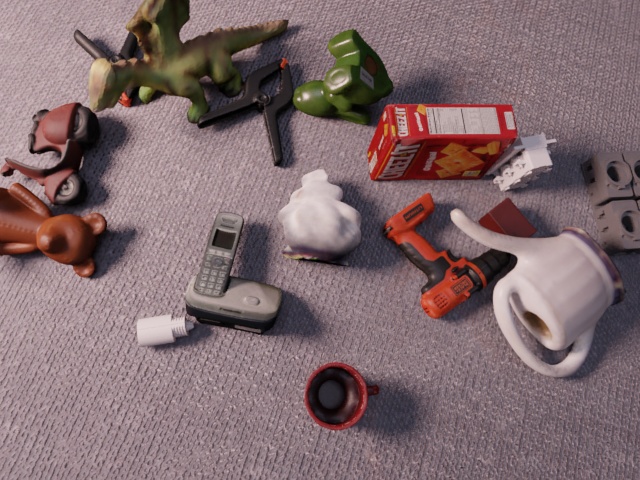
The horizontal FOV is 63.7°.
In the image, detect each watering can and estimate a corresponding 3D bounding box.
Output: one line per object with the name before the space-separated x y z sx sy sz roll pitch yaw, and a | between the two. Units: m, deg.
watering can | 0.365 0.055 0.844 0.226 0.104 0.345 -33 99 -16

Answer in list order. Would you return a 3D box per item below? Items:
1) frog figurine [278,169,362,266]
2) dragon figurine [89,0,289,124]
frog figurine | 0.003 -0.043 0.854 0.137 0.122 0.160 5 83 15
dragon figurine | -0.213 -0.335 0.867 0.123 0.239 0.414 42 74 12
